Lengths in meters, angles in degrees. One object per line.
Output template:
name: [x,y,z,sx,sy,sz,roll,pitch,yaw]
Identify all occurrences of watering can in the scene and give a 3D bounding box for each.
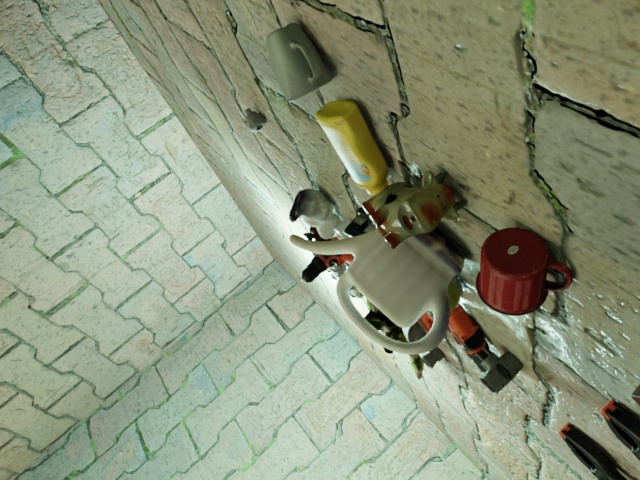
watering can: [0.106,0.038,0.928,0.352,0.224,0.103,44,-175,27]

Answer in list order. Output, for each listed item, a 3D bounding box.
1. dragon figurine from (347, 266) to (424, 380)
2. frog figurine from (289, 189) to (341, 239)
dragon figurine: [0.211,0.254,1.621,0.413,0.122,0.241,57,179,10]
frog figurine: [0.004,-0.070,1.389,0.159,0.124,0.136,15,165,-12]
